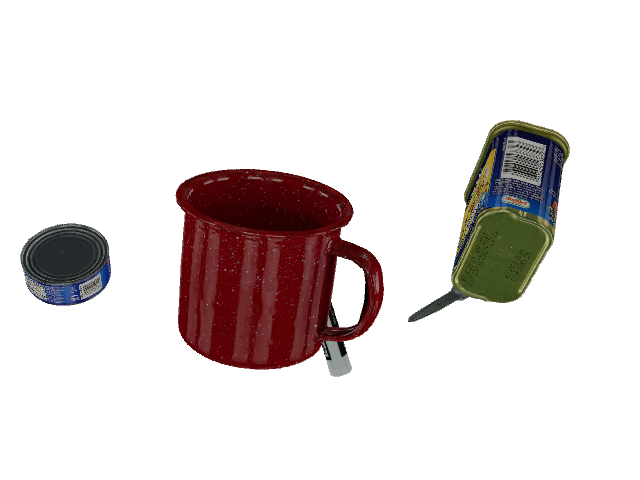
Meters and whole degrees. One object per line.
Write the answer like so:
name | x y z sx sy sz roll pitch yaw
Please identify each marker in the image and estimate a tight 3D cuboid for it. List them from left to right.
marker | 0.001 0.053 0.871 0.020 0.121 0.020 -15 14 4

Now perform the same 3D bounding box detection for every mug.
mug | -0.022 0.018 0.566 0.117 0.081 0.093 14 24 17

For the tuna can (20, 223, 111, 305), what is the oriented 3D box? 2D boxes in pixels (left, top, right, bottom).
tuna can | -0.251 0.024 1.059 0.086 0.034 0.086 1 43 -1

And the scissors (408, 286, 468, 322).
scissors | 0.154 0.046 1.227 0.201 0.016 0.096 -10 40 -33

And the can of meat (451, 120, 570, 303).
can of meat | 0.130 -0.017 0.739 0.057 0.084 0.102 16 -38 2
